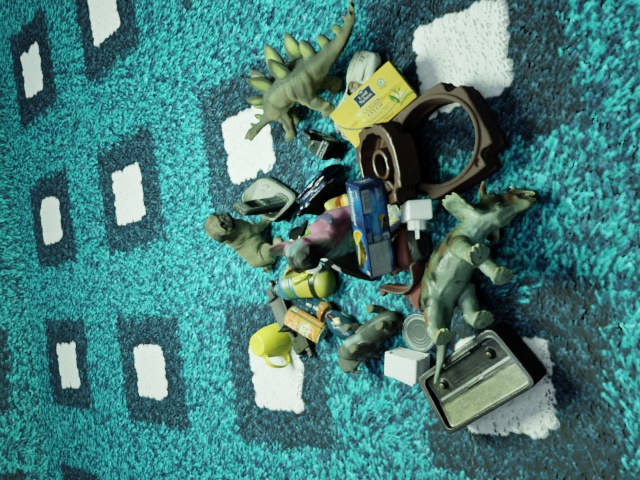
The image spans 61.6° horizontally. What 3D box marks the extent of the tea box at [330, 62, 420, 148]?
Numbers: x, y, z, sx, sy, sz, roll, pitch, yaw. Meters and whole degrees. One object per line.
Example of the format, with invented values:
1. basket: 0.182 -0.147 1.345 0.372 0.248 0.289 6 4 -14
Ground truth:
1. tea box: 0.118 -0.287 1.149 0.169 0.068 0.098 -40 91 23

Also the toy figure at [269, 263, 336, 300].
1. toy figure: -0.041 0.111 1.352 0.180 0.082 0.089 -19 112 33

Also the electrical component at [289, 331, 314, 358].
1. electrical component: -0.048 0.272 1.409 0.063 0.021 0.094 -46 61 34

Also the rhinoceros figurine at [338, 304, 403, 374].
1. rhinoceros figurine: 0.106 0.227 1.225 0.190 0.112 0.073 -49 46 19

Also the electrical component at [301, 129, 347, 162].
1. electrical component: 0.000 -0.223 1.263 0.075 0.119 0.047 40 118 28

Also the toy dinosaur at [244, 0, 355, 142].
1. toy dinosaur: -0.048 -0.363 1.228 0.471 0.198 0.105 -32 43 39

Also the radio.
1. radio: 0.312 0.272 1.065 0.229 0.073 0.131 -47 64 33

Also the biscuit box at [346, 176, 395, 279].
1. biscuit box: 0.104 -0.026 1.098 0.063 0.059 0.202 -145 41 -61

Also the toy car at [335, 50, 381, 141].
1. toy car: 0.086 -0.325 1.221 0.074 0.056 0.201 29 112 35

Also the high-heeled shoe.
1. high-heeled shoe: 0.023 0.045 1.312 0.249 0.086 0.145 41 151 13

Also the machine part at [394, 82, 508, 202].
1. machine part: 0.249 -0.194 1.074 0.201 0.087 0.201 -34 72 36

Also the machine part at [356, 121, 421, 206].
1. machine part: 0.136 -0.154 1.084 0.179 0.056 0.179 164 90 -70

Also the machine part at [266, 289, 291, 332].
1. machine part: -0.104 0.177 1.436 0.084 0.039 0.139 -38 58 31

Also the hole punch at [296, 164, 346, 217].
1. hole punch: 0.007 -0.121 1.275 0.142 0.115 0.092 -41 60 35

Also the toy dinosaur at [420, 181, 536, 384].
1. toy dinosaur: 0.260 0.067 1.040 0.192 0.131 0.404 -107 36 -59

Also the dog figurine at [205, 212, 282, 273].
1. dog figurine: -0.210 0.012 1.418 0.121 0.190 0.172 -37 72 37

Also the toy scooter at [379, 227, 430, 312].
1. toy scooter: 0.179 0.068 1.165 0.135 0.075 0.183 -12 90 41

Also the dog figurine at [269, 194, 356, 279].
1. dog figurine: -0.002 -0.004 1.189 0.108 0.219 0.192 64 178 -22

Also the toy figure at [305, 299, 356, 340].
1. toy figure: 0.029 0.190 1.313 0.155 0.058 0.064 36 140 29

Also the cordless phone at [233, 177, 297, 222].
1. cordless phone: -0.165 -0.097 1.375 0.147 0.184 0.088 34 120 33
